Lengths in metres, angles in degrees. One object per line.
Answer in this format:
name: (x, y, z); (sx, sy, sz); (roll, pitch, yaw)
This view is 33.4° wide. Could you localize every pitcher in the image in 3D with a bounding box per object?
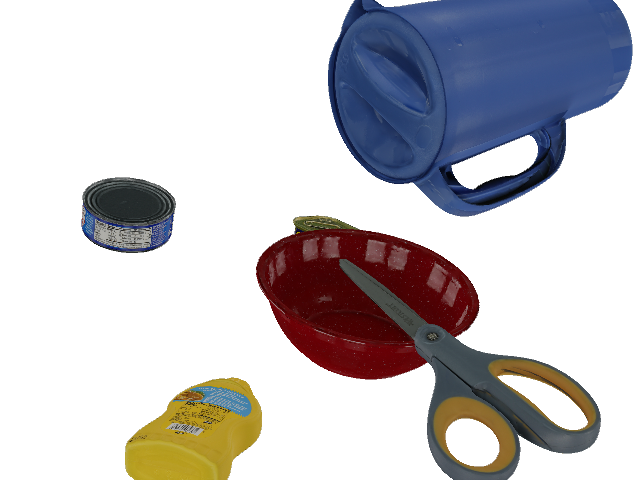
pitcher: (0.140, -0.126, 0.855); (0.242, 0.149, 0.145); (-18, 34, -34)

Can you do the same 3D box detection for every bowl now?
bowl: (0.031, 0.052, 0.774); (0.162, 0.055, 0.162); (7, 28, -4)

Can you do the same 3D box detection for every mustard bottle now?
mustard bottle: (-0.111, 0.184, 1.060); (0.096, 0.058, 0.191); (8, 18, 15)

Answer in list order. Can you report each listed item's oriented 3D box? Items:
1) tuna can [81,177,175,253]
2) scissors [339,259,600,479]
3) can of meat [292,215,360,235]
tuna can: (-0.179, -0.024, 0.994); (0.086, 0.034, 0.086); (8, 30, -5)
scissors: (0.056, 0.071, 0.589); (0.202, 0.016, 0.096); (25, 49, 36)
can of meat: (0.010, 0.028, 1.134); (0.057, 0.084, 0.102); (-5, 20, -37)
